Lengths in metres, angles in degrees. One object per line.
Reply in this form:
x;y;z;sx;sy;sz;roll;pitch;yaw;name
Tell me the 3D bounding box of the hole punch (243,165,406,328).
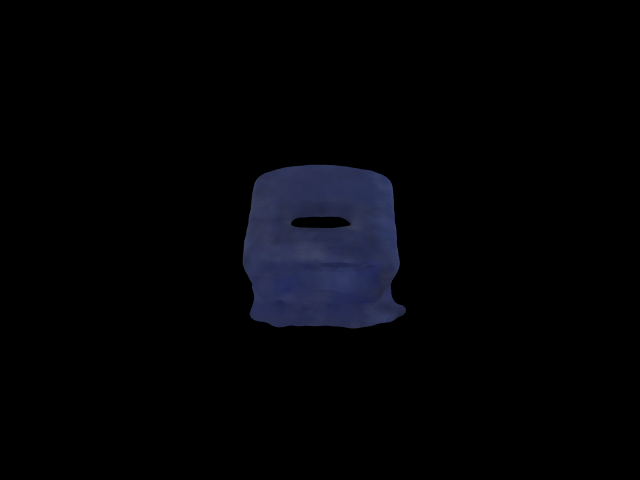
0.004;0.001;0.400;0.108;0.091;0.101;0;21;0;hole punch
